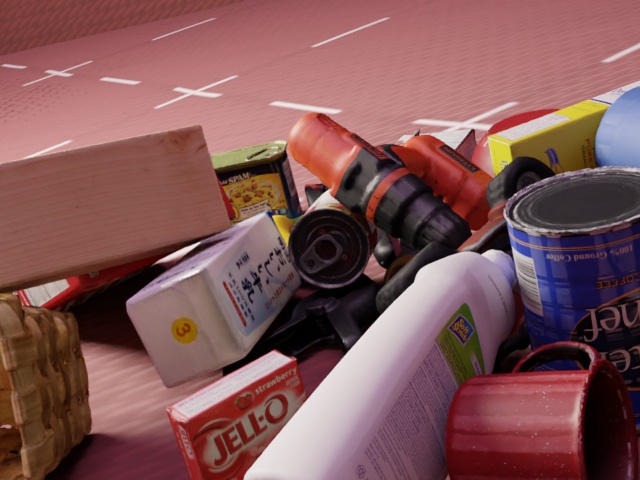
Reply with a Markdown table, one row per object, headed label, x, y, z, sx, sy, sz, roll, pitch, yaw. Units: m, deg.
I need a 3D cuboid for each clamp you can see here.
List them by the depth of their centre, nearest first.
| label | x | y | z | sx | sy | sz | roll | pitch | yaw |
| --- | --- | --- | --- | --- | --- | --- | --- | --- | --- |
| clamp | -0.005 | 0.070 | 0.856 | 0.120 | 0.039 | 0.171 | -10 | 13 | 17 |
| clamp | 0.053 | -0.025 | 1.062 | 0.210 | 0.036 | 0.164 | 10 | 31 | 41 |

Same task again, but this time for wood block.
| label | x | y | z | sx | sy | sz | roll | pitch | yaw |
| --- | --- | --- | --- | --- | --- | --- | --- | --- | --- |
| wood block | -0.189 | -0.021 | 0.840 | 0.205 | 0.091 | 0.090 | -16 | -2 | -32 |

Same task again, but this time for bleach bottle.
| label | x | y | z | sx | sy | sz | roll | pitch | yaw |
| --- | --- | --- | --- | --- | --- | --- | --- | --- | --- |
| bleach bottle | 0.057 | 0.092 | 0.629 | 0.068 | 0.102 | 0.250 | -1 | 31 | 38 |

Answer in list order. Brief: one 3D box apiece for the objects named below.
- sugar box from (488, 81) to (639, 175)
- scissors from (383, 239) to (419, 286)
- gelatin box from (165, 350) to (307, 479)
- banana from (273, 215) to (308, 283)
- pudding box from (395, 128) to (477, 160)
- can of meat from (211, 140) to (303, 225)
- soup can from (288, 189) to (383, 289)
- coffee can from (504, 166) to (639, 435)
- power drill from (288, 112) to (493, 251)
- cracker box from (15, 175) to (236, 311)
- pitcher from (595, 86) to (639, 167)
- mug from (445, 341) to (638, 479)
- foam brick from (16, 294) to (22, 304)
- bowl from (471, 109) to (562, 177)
| label | x | y | z | sx | sy | sz | roll | pitch | yaw |
| --- | --- | --- | --- | --- | --- | --- | --- | --- | --- |
| sugar box | 0.246 | -0.077 | 0.986 | 0.176 | 0.093 | 0.048 | -21 | 22 | -14 |
| scissors | 0.098 | 0.000 | 0.944 | 0.096 | 0.016 | 0.201 | -2 | 35 | 10 |
| gelatin box | -0.048 | 0.125 | 0.695 | 0.089 | 0.073 | 0.030 | -26 | 24 | -29 |
| banana | -0.025 | 0.006 | 1.034 | 0.069 | 0.037 | 0.198 | -18 | 21 | -9 |
| pudding box | 0.116 | -0.084 | 1.167 | 0.090 | 0.039 | 0.113 | -2 | 26 | 28 |
| can of meat | -0.075 | -0.053 | 1.152 | 0.102 | 0.084 | 0.057 | -11 | 21 | 10 |
| soup can | 0.016 | -0.006 | 0.908 | 0.068 | 0.068 | 0.102 | -9 | 13 | 14 |
| coffee can | 0.178 | 0.037 | 0.671 | 0.103 | 0.140 | 0.103 | -13 | 21 | 5 |
| power drill | 0.084 | -0.043 | 0.907 | 0.185 | 0.057 | 0.187 | 40 | 20 | 25 |
| cracker box | -0.198 | 0.006 | 1.009 | 0.163 | 0.072 | 0.214 | -27 | 1 | -32 |
| pitcher | 0.323 | -0.055 | 0.852 | 0.149 | 0.145 | 0.243 | -8 | 14 | -18 |
| mug | 0.125 | 0.105 | 0.596 | 0.082 | 0.093 | 0.117 | -7 | 46 | 33 |
| foam brick | -0.312 | 0.092 | 0.988 | 0.078 | 0.053 | 0.051 | -16 | 21 | 0 |
| bowl | 0.222 | -0.094 | 1.099 | 0.162 | 0.055 | 0.162 | -13 | 21 | 5 |
